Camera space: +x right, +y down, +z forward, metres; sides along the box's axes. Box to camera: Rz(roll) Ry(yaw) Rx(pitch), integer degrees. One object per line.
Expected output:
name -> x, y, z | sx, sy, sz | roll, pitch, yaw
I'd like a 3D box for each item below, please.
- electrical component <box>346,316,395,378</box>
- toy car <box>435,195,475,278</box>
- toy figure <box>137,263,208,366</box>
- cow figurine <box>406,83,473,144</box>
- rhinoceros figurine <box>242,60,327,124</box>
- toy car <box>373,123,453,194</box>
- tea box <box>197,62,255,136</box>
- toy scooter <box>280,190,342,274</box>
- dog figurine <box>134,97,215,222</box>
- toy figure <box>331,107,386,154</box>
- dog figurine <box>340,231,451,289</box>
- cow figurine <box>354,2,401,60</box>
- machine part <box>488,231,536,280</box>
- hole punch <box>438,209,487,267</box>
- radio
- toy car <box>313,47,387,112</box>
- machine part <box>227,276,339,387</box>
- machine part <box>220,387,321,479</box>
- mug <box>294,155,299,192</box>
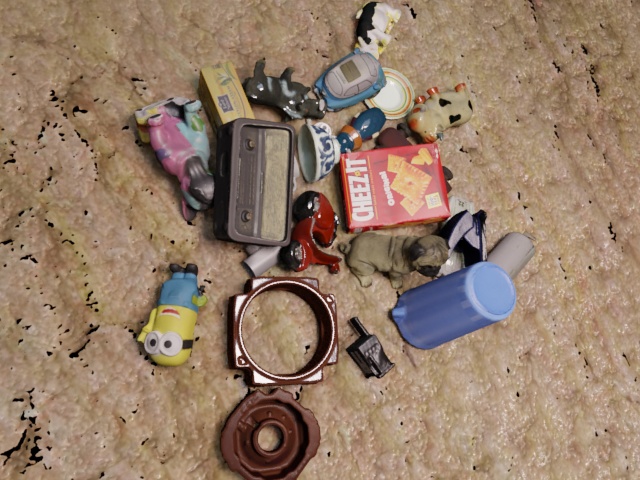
electrical component -> 0.088, 0.211, 1.053 | 0.048, 0.075, 0.119 | -36, 92, -23
toy car -> 0.295, 0.000, 1.185 | 0.073, 0.056, 0.201 | 17, 71, -13
toy figure -> -0.254, 0.135, 0.963 | 0.089, 0.082, 0.180 | 41, 49, -49
cow figurine -> 0.274, -0.282, 1.230 | 0.195, 0.085, 0.127 | -19, 83, -34
rhinoceros figurine -> -0.070, -0.301, 1.123 | 0.190, 0.073, 0.112 | 10, 52, -35
toy car -> 0.210, -0.170, 1.205 | 0.202, 0.053, 0.089 | 43, 83, -4
tea box -> -0.184, -0.256, 1.080 | 0.068, 0.098, 0.169 | -19, 84, -21
toy scooter -> -0.002, -0.003, 1.081 | 0.135, 0.075, 0.184 | 32, 57, -28
dog figurine -> -0.261, -0.151, 1.031 | 0.108, 0.192, 0.219 | -27, 119, -25
toy figure -> 0.082, -0.232, 1.177 | 0.064, 0.057, 0.154 | 37, 66, 29
dog figurine -> 0.143, 0.021, 1.059 | 0.172, 0.190, 0.121 | 5, 75, -14
cow figurine -> 0.117, -0.478, 1.249 | 0.098, 0.068, 0.167 | 26, 69, -10
machine part -> 0.400, 0.060, 1.191 | 0.243, 0.079, 0.079 | -43, 91, -22
hole punch -> 0.279, -0.002, 1.089 | 0.092, 0.142, 0.115 | 3, 83, -1
radio -> -0.121, -0.104, 0.986 | 0.131, 0.073, 0.229 | 4, 85, -35
toy car -> 0.066, -0.354, 1.168 | 0.162, 0.103, 0.109 | -27, 85, -4
machine part -> -0.070, 0.170, 1.009 | 0.201, 0.087, 0.201 | 2, 76, -17
machine part -> -0.091, 0.356, 0.969 | 0.179, 0.056, 0.179 | 4, 75, -15
mug -> -0.101, -0.135, 1.089 | 0.107, 0.081, 0.109 | -21, 88, -11
